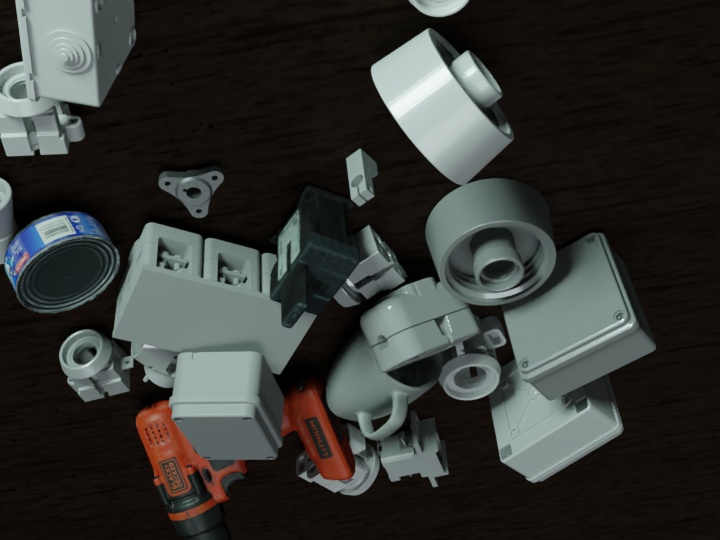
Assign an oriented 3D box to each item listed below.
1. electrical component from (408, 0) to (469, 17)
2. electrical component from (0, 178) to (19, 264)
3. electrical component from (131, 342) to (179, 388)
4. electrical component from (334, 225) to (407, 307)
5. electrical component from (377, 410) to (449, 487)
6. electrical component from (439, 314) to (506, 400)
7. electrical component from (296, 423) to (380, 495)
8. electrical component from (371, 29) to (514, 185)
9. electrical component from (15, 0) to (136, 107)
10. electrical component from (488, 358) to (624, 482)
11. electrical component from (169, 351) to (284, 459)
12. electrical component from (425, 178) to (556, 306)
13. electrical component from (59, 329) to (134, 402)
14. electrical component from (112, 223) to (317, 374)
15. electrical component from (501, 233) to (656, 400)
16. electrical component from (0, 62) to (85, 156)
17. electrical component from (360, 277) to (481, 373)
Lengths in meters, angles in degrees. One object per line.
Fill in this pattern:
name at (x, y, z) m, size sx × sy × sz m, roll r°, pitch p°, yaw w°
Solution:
electrical component at (0.051, -0.201, 0.714) m, size 0.048 × 0.055 × 0.066 m, roll 9°, pitch 133°, yaw -16°
electrical component at (-0.289, -0.036, 0.846) m, size 0.044 × 0.044 × 0.065 m, roll -4°, pitch 139°, yaw -4°
electrical component at (-0.170, 0.080, 0.972) m, size 0.077 × 0.043 × 0.079 m, roll 20°, pitch 128°, yaw -25°
electrical component at (0.000, 0.000, 0.914) m, size 0.055 × 0.048 × 0.066 m, roll -32°, pitch 130°, yaw 13°
electrical component at (0.054, 0.187, 1.108) m, size 0.064 × 0.042 × 0.081 m, roll -14°, pitch 134°, yaw 9°
electrical component at (0.099, 0.083, 1.000) m, size 0.078 × 0.057 × 0.058 m, roll -22°, pitch 133°, yaw 15°
electrical component at (-0.018, 0.194, 1.095) m, size 0.078 × 0.058 × 0.057 m, roll -37°, pitch 125°, yaw 26°
electrical component at (0.065, -0.121, 0.762) m, size 0.060 × 0.108 × 0.108 m, roll -37°, pitch 128°, yaw 19°
electrical component at (-0.180, -0.164, 0.693) m, size 0.048 × 0.099 × 0.099 m, roll 10°, pitch 134°, yaw 1°
electrical component at (0.181, 0.126, 1.017) m, size 0.056 × 0.108 × 0.109 m, roll 34°, pitch 122°, yaw -30°
electrical component at (-0.113, 0.120, 0.932) m, size 0.078 × 0.057 × 0.113 m, roll -2°, pitch 150°, yaw 8°
electrical component at (0.112, -0.016, 0.901) m, size 0.108 × 0.060 × 0.108 m, roll -4°, pitch 135°, yaw -4°
electrical component at (-0.239, 0.085, 0.968) m, size 0.066 × 0.048 × 0.055 m, roll -14°, pitch 142°, yaw 7°
electrical component at (-0.121, 0.023, 0.908) m, size 0.150 × 0.061 × 0.089 m, roll 15°, pitch 133°, yaw -20°
electrical component at (0.185, 0.040, 0.932) m, size 0.109 × 0.108 × 0.056 m, roll -30°, pitch 133°, yaw 21°
electrical component at (-0.236, -0.115, 0.771) m, size 0.066 × 0.048 × 0.055 m, roll -3°, pitch 142°, yaw -4°
electrical component at (0.050, 0.045, 0.931) m, size 0.095 × 0.059 × 0.054 m, roll -16°, pitch 168°, yaw -42°
